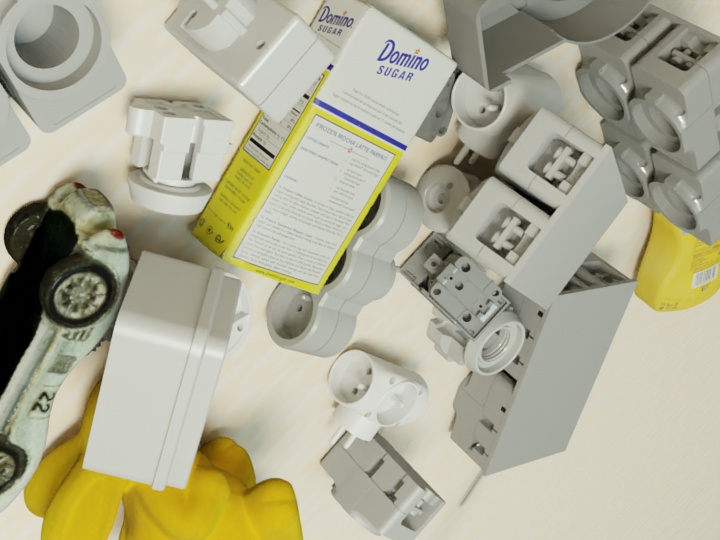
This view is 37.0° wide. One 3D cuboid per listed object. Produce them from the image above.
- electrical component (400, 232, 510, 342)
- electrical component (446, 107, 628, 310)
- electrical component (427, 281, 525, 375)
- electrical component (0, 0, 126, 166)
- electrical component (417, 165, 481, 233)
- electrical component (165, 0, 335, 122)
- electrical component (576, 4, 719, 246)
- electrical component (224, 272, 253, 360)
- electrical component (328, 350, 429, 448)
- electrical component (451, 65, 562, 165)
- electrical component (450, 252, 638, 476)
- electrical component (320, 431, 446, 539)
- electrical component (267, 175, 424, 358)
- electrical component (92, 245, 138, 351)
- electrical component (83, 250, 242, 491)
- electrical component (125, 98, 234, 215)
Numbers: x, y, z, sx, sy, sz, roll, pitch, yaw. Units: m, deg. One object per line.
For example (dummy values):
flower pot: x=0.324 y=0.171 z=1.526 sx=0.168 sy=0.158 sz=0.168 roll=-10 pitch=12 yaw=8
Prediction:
electrical component: x=0.073 y=0.014 z=0.803 sx=0.081 sy=0.064 sz=0.042 roll=42 pitch=90 yaw=-9
electrical component: x=0.128 y=-0.039 z=0.762 sx=0.105 sy=0.060 sz=0.186 roll=-54 pitch=162 yaw=4
electrical component: x=0.095 y=0.048 z=0.865 sx=0.058 sy=0.057 sz=0.078 roll=-12 pitch=128 yaw=-36
electrical component: x=-0.188 y=-0.133 z=0.464 sx=0.105 sy=0.060 sz=0.186 roll=-36 pitch=139 yaw=-14
electrical component: x=0.073 y=-0.050 z=0.779 sx=0.062 sy=0.048 sz=0.048 roll=3 pitch=119 yaw=-51
electrical component: x=-0.069 y=-0.129 z=0.556 sx=0.047 sy=0.083 sz=0.076 roll=-49 pitch=140 yaw=1
electrical component: x=0.236 y=-0.109 z=0.828 sx=0.060 sy=0.105 sz=0.186 roll=-42 pitch=140 yaw=-8
electrical component: x=-0.102 y=0.026 z=0.666 sx=0.055 sy=0.047 sz=0.055 roll=-11 pitch=105 yaw=-47
electrical component: x=0.005 y=0.107 z=0.841 sx=0.077 sy=0.044 sz=0.079 roll=27 pitch=101 yaw=-49
electrical component: x=0.093 y=-0.104 z=0.748 sx=0.077 sy=0.043 sz=0.079 roll=-8 pitch=140 yaw=-51
electrical component: x=0.155 y=0.079 z=0.941 sx=0.105 sy=0.060 sz=0.186 roll=-8 pitch=126 yaw=-38
electrical component: x=0.015 y=0.175 z=0.869 sx=0.055 sy=0.089 sz=0.050 roll=-49 pitch=140 yaw=1
electrical component: x=0.000 y=0.000 z=0.745 sx=0.074 sy=0.052 sz=0.138 roll=19 pitch=107 yaw=-47
electrical component: x=-0.152 y=0.023 z=0.637 sx=0.078 sy=0.040 sz=0.040 roll=-48 pitch=140 yaw=0
electrical component: x=-0.109 y=0.056 z=0.595 sx=0.057 sy=0.078 sz=0.113 roll=15 pitch=121 yaw=-8
electrical component: x=-0.104 y=-0.064 z=0.607 sx=0.066 sy=0.048 sz=0.055 roll=-3 pitch=115 yaw=-41
